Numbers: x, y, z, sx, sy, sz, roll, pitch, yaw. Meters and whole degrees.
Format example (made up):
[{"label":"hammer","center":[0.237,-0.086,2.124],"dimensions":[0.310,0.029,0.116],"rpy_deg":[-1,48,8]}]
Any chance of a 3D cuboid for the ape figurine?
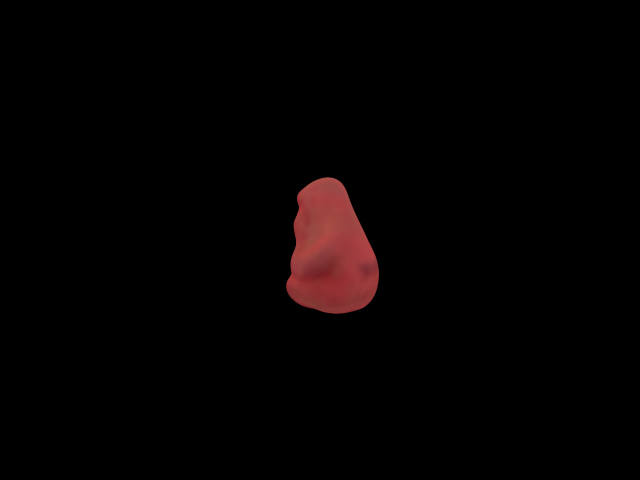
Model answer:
[{"label":"ape figurine","center":[0.004,0.001,0.400],"dimensions":[0.076,0.092,0.078],"rpy_deg":[9,19,29]}]
